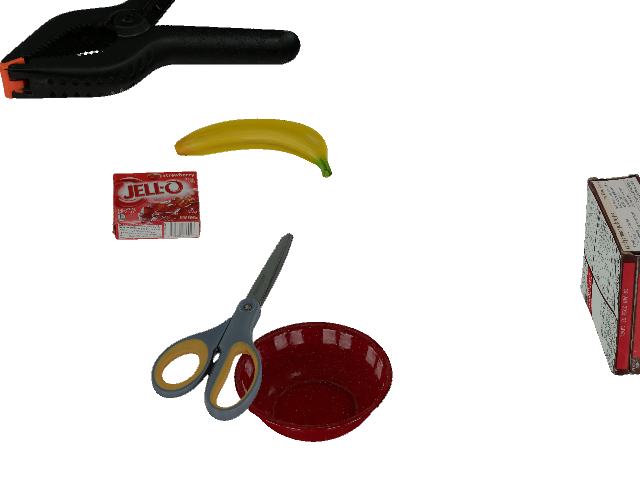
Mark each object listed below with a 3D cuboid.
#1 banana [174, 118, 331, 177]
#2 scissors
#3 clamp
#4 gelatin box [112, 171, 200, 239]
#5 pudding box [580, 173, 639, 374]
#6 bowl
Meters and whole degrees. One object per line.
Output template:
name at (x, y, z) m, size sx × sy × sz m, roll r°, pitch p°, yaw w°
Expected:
banana at (-0.073, -0.118, 1.270) m, size 0.198 × 0.037 × 0.069 m, roll 8°, pitch 40°, yaw 16°
scissors at (-0.079, 0.064, 0.871) m, size 0.096 × 0.016 × 0.201 m, roll -1°, pitch 42°, yaw 7°
clamp at (-0.131, -0.146, 0.789) m, size 0.209 × 0.036 × 0.165 m, roll -31°, pitch 51°, yaw -31°
gelatin box at (-0.171, -0.037, 1.111) m, size 0.089 × 0.073 × 0.030 m, roll -1°, pitch -42°, yaw -9°
pudding box at (0.198, 0.020, 0.692) m, size 0.039 × 0.090 × 0.113 m, roll -3°, pitch 28°, yaw 2°
bowl at (-0.006, 0.155, 1.099) m, size 0.162 × 0.055 × 0.162 m, roll -2°, pitch 35°, yaw 1°
